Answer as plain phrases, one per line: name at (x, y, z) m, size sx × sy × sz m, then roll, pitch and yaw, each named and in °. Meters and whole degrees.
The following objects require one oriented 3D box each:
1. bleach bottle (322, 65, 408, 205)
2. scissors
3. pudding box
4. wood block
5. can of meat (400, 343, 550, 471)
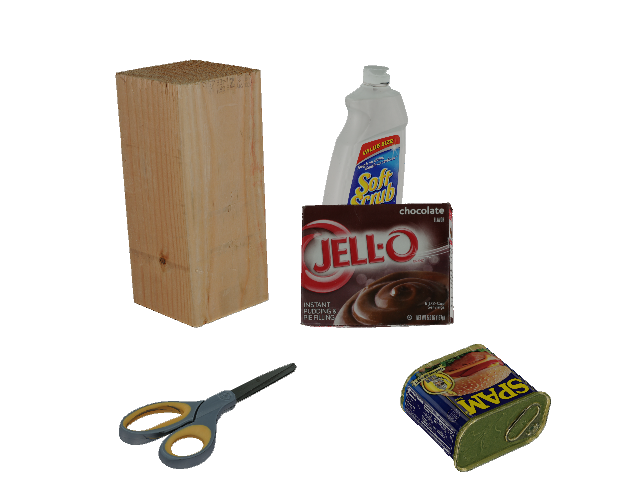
bleach bottle at (0.048, -0.078, 1.255) m, size 0.102 × 0.251 × 0.068 m, roll -3°, pitch 19°, yaw -20°
scissors at (-0.086, 0.162, 0.993) m, size 0.201 × 0.016 × 0.096 m, roll -11°, pitch 33°, yaw -30°
pudding box at (0.042, 0.019, 0.792) m, size 0.113 × 0.090 × 0.039 m, roll -1°, pitch -8°, yaw 9°
wood block at (-0.109, -0.044, 0.918) m, size 0.091 × 0.206 × 0.090 m, roll 17°, pitch 26°, yaw 41°
can of meat at (0.132, 0.141, 0.924) m, size 0.101 × 0.057 × 0.084 m, roll -16°, pitch 37°, yaw -28°
